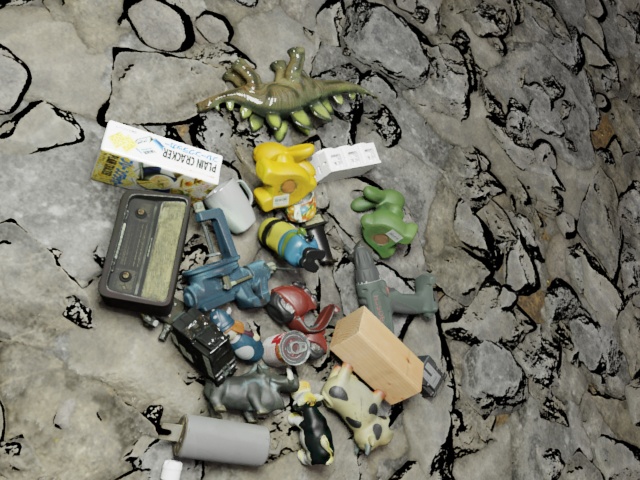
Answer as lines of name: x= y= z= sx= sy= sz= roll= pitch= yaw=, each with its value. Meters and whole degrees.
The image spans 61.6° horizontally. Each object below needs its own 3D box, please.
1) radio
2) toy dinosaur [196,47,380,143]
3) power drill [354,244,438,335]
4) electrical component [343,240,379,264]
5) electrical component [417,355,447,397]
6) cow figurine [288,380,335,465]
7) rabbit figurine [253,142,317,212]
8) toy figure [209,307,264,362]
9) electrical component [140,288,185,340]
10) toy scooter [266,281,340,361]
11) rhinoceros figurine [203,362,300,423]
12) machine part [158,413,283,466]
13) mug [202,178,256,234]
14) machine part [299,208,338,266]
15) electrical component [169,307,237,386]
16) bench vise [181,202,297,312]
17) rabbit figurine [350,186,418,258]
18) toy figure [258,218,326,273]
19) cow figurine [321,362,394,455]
radio: x=-0.326 y=0.020 z=1.012 sx=0.131 sy=0.073 sz=0.229 roll=9 pitch=62 yaw=-10
toy dinosaur: x=-0.065 y=-0.346 z=1.285 sx=0.471 sy=0.105 sz=0.198 roll=-19 pitch=93 yaw=-23
power drill: x=0.182 y=0.122 z=1.289 sx=0.207 sy=0.086 sz=0.232 roll=-1 pitch=82 yaw=-35
electrical component: x=0.100 y=0.032 z=1.309 sx=0.094 sy=0.021 sz=0.063 roll=40 pitch=60 yaw=-13
electrical component: x=0.242 y=0.312 z=1.292 sx=0.119 sy=0.048 sz=0.075 roll=50 pitch=58 yaw=-9
cow figurine: x=-0.018 y=0.372 z=1.099 sx=0.068 sy=0.098 sz=0.167 roll=-12 pitch=82 yaw=-25
rabbit figurine: x=-0.086 y=-0.166 z=1.191 sx=0.162 sy=0.121 sz=0.173 roll=-19 pitch=44 yaw=-15
toy figure: x=-0.166 y=0.188 z=1.059 sx=0.064 sy=0.058 sz=0.154 roll=-47 pitch=133 yaw=-11
electrical component: x=-0.304 y=0.132 z=1.038 sx=0.078 sy=0.045 sz=0.102 roll=36 pitch=61 yaw=-14
toy scooter: x=-0.026 y=0.157 z=1.171 sx=0.135 sy=0.075 sz=0.183 roll=-42 pitch=101 yaw=-32
rhinoceros figurine: x=-0.134 y=0.299 z=1.064 sx=0.190 sy=0.073 sz=0.112 roll=2 pitch=53 yaw=-17
machine part: x=-0.184 y=0.379 z=1.014 sx=0.243 sy=0.079 sz=0.079 roll=19 pitch=67 yaw=-25
mug: x=-0.184 y=-0.073 z=1.154 sx=0.107 sy=0.081 sz=0.109 roll=57 pitch=41 yaw=-15
machine part: x=-0.003 y=-0.004 z=1.254 sx=0.084 sy=0.039 sz=0.139 roll=-21 pitch=84 yaw=-41
electrical component: x=-0.223 y=0.194 z=1.012 sx=0.134 sy=0.114 sz=0.058 roll=32 pitch=52 yaw=26
bench vise: x=-0.190 y=0.034 z=1.088 sx=0.224 sy=0.129 sz=0.240 roll=-19 pitch=93 yaw=-30
rabbit figurine: x=0.155 y=-0.064 z=1.335 sx=0.159 sy=0.121 sz=0.170 roll=30 pitch=45 yaw=-11
toy figure: x=-0.063 y=0.005 z=1.139 sx=0.082 sy=0.180 sz=0.089 roll=-46 pitch=127 yaw=-7
cow figurine: x=0.083 y=0.373 z=1.161 sx=0.195 sy=0.085 sz=0.127 roll=43 pitch=63 yaw=-7
